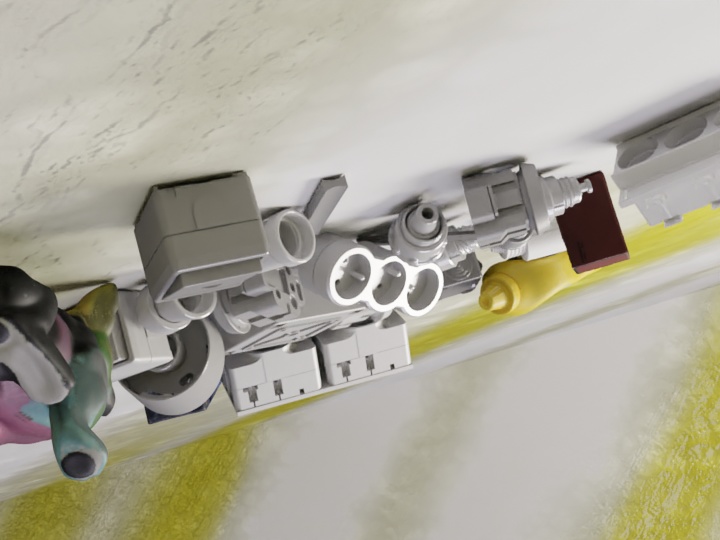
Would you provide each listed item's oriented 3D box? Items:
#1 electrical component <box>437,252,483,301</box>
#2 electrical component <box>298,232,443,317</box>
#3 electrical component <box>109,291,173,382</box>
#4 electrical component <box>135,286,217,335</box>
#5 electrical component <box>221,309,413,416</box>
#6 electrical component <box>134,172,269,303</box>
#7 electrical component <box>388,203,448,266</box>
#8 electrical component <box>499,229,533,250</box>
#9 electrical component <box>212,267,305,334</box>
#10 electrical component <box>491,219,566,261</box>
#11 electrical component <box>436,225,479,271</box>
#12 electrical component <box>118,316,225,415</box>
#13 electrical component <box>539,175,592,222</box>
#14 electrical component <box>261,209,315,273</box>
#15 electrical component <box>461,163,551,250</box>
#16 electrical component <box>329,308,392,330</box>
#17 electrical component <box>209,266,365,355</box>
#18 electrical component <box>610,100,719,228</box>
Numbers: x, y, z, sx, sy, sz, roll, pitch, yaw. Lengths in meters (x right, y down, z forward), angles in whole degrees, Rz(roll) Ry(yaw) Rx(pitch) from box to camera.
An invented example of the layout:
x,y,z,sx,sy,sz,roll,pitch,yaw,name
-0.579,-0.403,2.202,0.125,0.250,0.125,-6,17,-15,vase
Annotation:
x,y,z,sx,sy,sz,roll,pitch,yaw,name
0.074,0.003,1.085,0.100,0.048,0.099,-16,170,-2,electrical component
0.000,0.000,0.913,0.138,0.052,0.074,11,-170,-46,electrical component
-0.216,0.060,0.892,0.096,0.061,0.061,-21,169,23,electrical component
-0.148,0.025,0.857,0.045,0.045,0.055,-6,166,-45,electrical component
-0.053,0.078,1.117,0.186,0.060,0.105,-14,-157,-14,electrical component
-0.101,-0.013,0.675,0.062,0.061,0.096,-12,169,-23,electrical component
0.049,-0.034,0.860,0.048,0.048,0.062,-14,163,-11,electrical component
0.145,-0.041,1.000,0.035,0.035,0.061,-15,167,-9,electrical component
-0.088,0.019,0.884,0.057,0.058,0.078,-20,160,17,electrical component
0.167,-0.032,1.056,0.081,0.043,0.043,-15,170,-6,electrical component
0.080,-0.022,0.981,0.078,0.040,0.040,-20,169,20,electrical component
-0.170,0.075,0.949,0.099,0.099,0.064,-17,164,3,electrical component
0.154,-0.060,0.893,0.078,0.040,0.040,-16,170,-3,electrical component
-0.062,-0.019,0.775,0.046,0.040,0.040,-18,171,39,electrical component
0.114,-0.050,0.834,0.057,0.058,0.078,-15,171,8,electrical component
-0.003,0.025,1.056,0.057,0.058,0.078,-9,167,-24,electrical component
-0.070,0.033,0.992,0.109,0.056,0.109,-9,166,-40,electrical component
0.266,-0.085,0.833,0.121,0.063,0.078,-23,-151,35,electrical component
